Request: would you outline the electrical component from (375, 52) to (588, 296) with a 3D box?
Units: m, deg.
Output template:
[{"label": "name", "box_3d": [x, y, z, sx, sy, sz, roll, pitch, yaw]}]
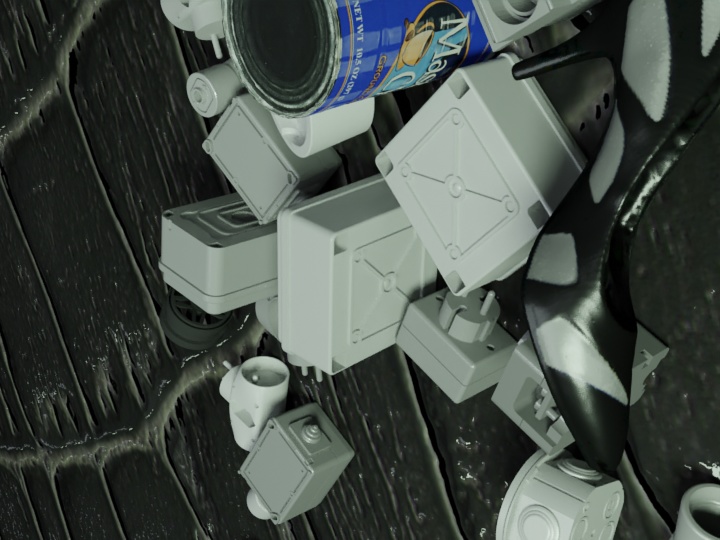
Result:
[{"label": "electrical component", "box_3d": [0.077, -0.057, 0.659, 0.108, 0.056, 0.109, 60, 142, 11]}]

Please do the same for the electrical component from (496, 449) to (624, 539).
[{"label": "electrical component", "box_3d": [0.127, 0.156, 0.684, 0.051, 0.080, 0.080, 21, 123, 37]}]

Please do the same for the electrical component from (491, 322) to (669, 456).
[{"label": "electrical component", "box_3d": [0.125, 0.058, 0.628, 0.056, 0.089, 0.050, 44, 136, 28]}]

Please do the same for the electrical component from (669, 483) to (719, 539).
[{"label": "electrical component", "box_3d": [0.200, 0.162, 0.629, 0.044, 0.044, 0.065, 41, 140, 31]}]

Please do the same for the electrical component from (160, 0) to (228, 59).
[{"label": "electrical component", "box_3d": [-0.114, -0.203, 0.827, 0.077, 0.043, 0.079, -25, 79, 53]}]

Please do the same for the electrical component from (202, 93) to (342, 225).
[{"label": "electrical component", "box_3d": [-0.060, -0.084, 0.812, 0.096, 0.061, 0.061, 53, 134, 10]}]

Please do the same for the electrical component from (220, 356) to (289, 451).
[{"label": "electrical component", "box_3d": [-0.099, 0.111, 0.965, 0.079, 0.043, 0.077, 37, 133, 35]}]

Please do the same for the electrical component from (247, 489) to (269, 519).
[{"label": "electrical component", "box_3d": [-0.079, 0.206, 0.989, 0.044, 0.044, 0.065, 60, 147, 10]}]

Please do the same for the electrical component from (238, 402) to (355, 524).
[{"label": "electrical component", "box_3d": [-0.050, 0.159, 0.919, 0.061, 0.061, 0.096, 50, 131, 23]}]

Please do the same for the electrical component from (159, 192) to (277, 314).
[{"label": "electrical component", "box_3d": [-0.092, -0.017, 0.837, 0.078, 0.113, 0.057, 31, 126, 39]}]

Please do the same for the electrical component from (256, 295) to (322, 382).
[{"label": "electrical component", "box_3d": [-0.043, 0.052, 0.867, 0.077, 0.044, 0.079, 16, 119, 46]}]

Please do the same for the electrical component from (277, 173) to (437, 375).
[{"label": "electrical component", "box_3d": [0.000, 0.000, 0.738, 0.056, 0.109, 0.108, 26, 126, 38]}]

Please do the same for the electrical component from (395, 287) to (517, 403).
[{"label": "electrical component", "box_3d": [0.070, 0.036, 0.720, 0.066, 0.047, 0.076, 45, 136, 28]}]

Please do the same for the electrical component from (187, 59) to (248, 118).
[{"label": "electrical component", "box_3d": [-0.099, -0.142, 0.822, 0.044, 0.065, 0.044, 26, 131, 34]}]

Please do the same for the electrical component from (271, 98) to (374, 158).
[{"label": "electrical component", "box_3d": [-0.027, -0.137, 0.736, 0.108, 0.060, 0.108, 161, 90, -74]}]

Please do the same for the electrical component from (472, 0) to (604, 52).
[{"label": "electrical component", "box_3d": [0.085, -0.192, 0.579, 0.079, 0.063, 0.121, -23, 89, 53]}]
